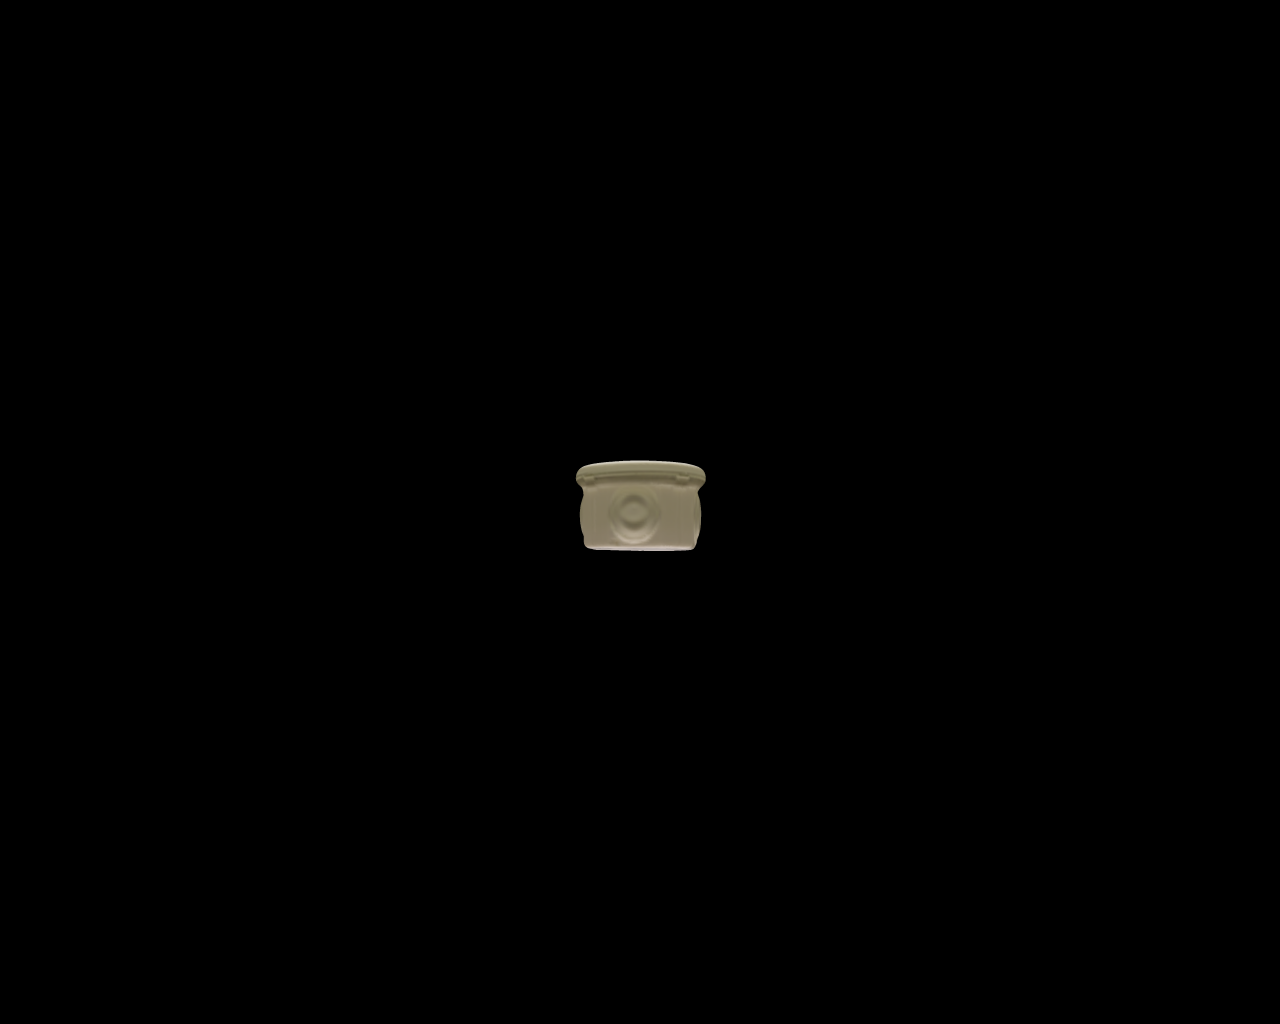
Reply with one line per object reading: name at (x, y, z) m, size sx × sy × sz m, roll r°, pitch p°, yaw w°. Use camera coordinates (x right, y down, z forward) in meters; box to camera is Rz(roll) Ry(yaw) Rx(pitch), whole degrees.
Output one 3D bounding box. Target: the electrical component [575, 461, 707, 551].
electrical component at (0.001, -0.003, 0.650) m, size 0.080 × 0.051 × 0.080 m, roll 0°, pitch -3°, yaw 0°
